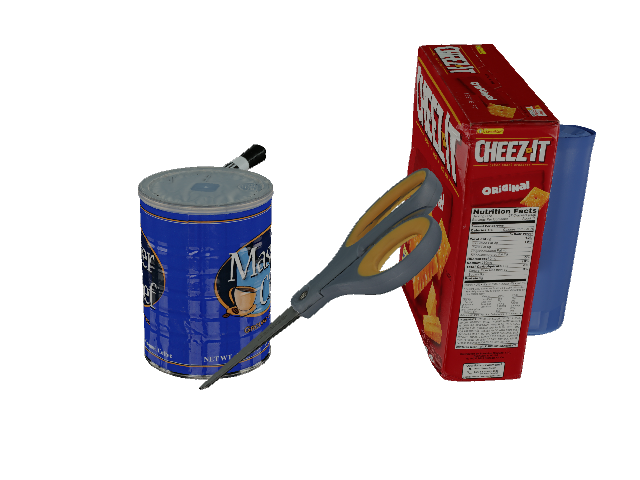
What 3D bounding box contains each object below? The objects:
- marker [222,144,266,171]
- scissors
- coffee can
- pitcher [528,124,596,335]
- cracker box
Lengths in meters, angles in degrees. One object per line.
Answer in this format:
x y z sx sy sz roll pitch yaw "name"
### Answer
-0.096 -0.059 1.028 0.020 0.020 0.120 0 31 48 "marker"
0.003 0.038 0.636 0.016 0.202 0.096 41 5 -22 "scissors"
-0.089 0.023 0.835 0.103 0.140 0.103 1 20 -1 "coffee can"
0.237 -0.016 1.233 0.149 0.243 0.145 -6 16 -31 "pitcher"
0.112 -0.024 0.823 0.072 0.214 0.164 -3 29 -8 "cracker box"
